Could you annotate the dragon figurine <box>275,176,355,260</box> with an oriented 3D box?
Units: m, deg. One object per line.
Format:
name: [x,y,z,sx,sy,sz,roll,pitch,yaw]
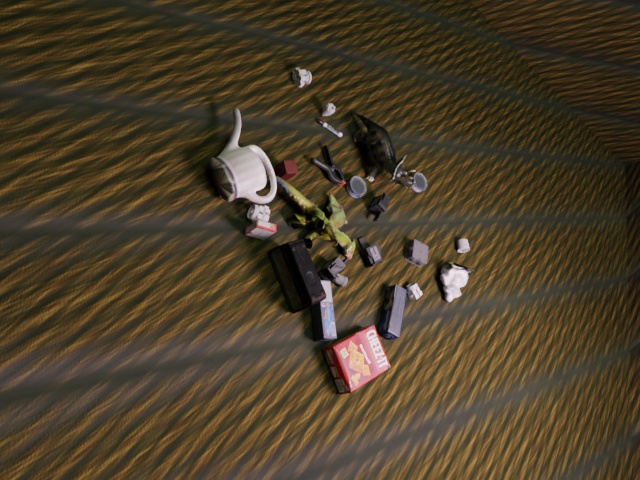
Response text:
dragon figurine: [0.006,-0.096,1.902,0.409,0.121,0.246,58,33,-5]

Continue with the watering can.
watering can: [-0.278,-0.269,1.735,0.227,0.102,0.348,-27,89,-39]

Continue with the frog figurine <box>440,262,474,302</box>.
frog figurine: [0.566,0.181,2.201,0.137,0.124,0.158,10,102,-43]
